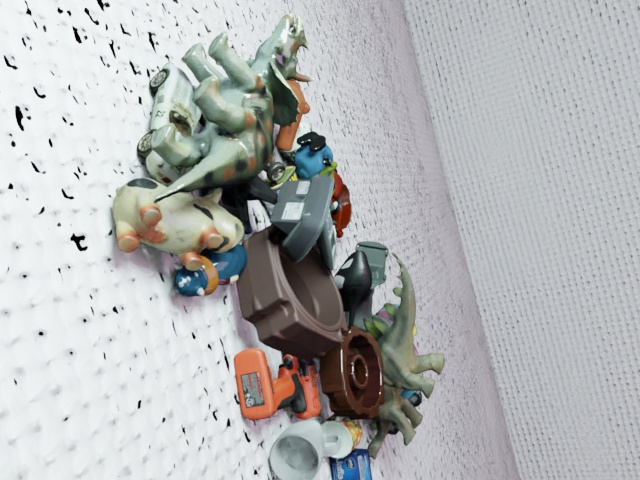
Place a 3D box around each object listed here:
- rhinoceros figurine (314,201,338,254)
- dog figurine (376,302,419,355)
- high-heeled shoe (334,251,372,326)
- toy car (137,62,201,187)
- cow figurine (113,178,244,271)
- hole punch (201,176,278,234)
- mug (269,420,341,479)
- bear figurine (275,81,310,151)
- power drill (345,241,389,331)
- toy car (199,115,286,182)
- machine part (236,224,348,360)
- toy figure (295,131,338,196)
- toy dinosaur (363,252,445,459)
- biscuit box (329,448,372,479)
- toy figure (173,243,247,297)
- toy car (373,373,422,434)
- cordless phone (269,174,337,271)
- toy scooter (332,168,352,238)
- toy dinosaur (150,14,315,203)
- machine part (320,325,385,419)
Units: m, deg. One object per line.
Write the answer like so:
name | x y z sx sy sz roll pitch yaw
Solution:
rhinoceros figurine | -0.002 -0.003 1.047 0.112 0.073 0.190 -58 156 -46
dog figurine | 0.154 0.232 1.308 0.219 0.109 0.191 30 52 -55
high-heeled shoe | 0.044 0.077 1.064 0.249 0.086 0.145 -149 -118 -75
toy car | -0.211 -0.169 0.778 0.073 0.056 0.202 42 41 -52
cow figurine | -0.183 -0.027 0.718 0.194 0.085 0.127 20 31 -48
hole punch | -0.139 -0.076 0.871 0.116 0.092 0.142 49 15 23
mug | -0.018 0.333 0.881 0.107 0.110 0.080 -17 89 -80
bear figurine | -0.093 -0.271 1.055 0.120 0.132 0.196 22 16 -22
power drill | 0.099 0.087 1.224 0.207 0.086 0.232 109 -7 -56
toy car | -0.127 -0.165 0.924 0.089 0.053 0.202 43 7 33
machine part | -0.045 0.085 0.898 0.201 0.087 0.201 33 33 -46
toy figure | -0.007 -0.138 1.088 0.180 0.089 0.082 93 -26 -50
toy dinosaur | 0.149 0.259 1.118 0.105 0.199 0.470 -31 138 -65
biscuit box | 0.067 0.504 1.020 0.059 0.063 0.202 22 57 -61
toy figure | -0.160 0.046 0.773 0.154 0.064 0.057 -34 146 -60
toy car | 0.162 0.363 1.239 0.103 0.161 0.109 30 25 -4
cordless phone | -0.008 0.000 0.883 0.147 0.089 0.184 -78 158 -48
toy scooter | 0.029 -0.084 1.242 0.183 0.075 0.135 49 36 -54
toy dinosaur | -0.115 -0.161 0.758 0.192 0.131 0.405 37 50 -35
machine part | 0.061 0.249 1.007 0.179 0.056 0.179 37 44 -48
